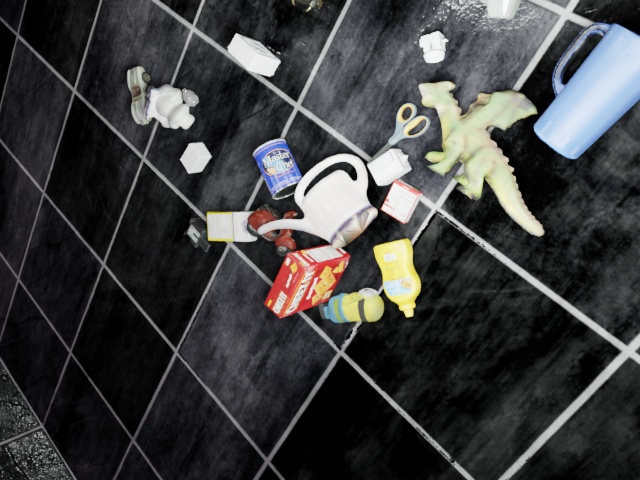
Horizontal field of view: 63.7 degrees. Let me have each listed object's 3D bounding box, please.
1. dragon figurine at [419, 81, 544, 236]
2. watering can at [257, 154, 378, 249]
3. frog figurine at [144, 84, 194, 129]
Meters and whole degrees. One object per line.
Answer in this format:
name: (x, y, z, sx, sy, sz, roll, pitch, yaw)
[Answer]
dragon figurine: (0.373, -0.216, 1.132, 0.414, 0.122, 0.240, 38, 107, 21)
watering can: (0.004, -0.069, 1.371, 0.345, 0.103, 0.227, -43, 70, 13)
frog figurine: (-0.486, -0.435, 1.702, 0.159, 0.124, 0.136, 18, 99, -6)
